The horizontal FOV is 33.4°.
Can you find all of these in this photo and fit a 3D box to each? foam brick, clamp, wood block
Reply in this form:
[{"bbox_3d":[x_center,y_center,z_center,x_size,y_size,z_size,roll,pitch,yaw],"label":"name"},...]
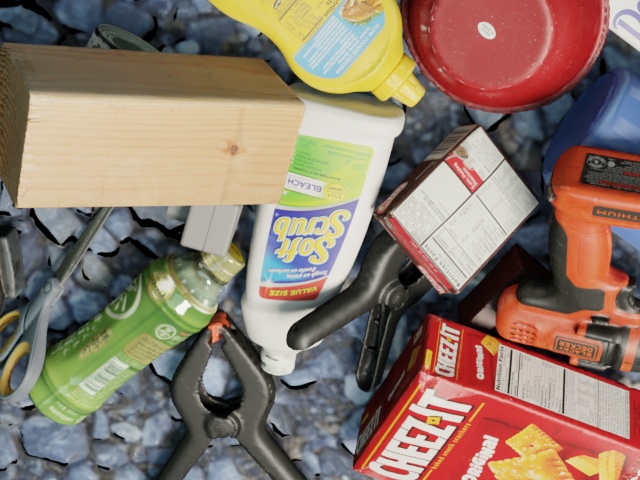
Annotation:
[{"bbox_3d":[0.163,0.054,0.907,0.053,0.051,0.078,37,108,-11],"label":"foam brick"},{"bbox_3d":[0.045,0.043,0.888,0.120,0.039,0.171,23,97,-50],"label":"clamp"},{"bbox_3d":[-0.076,0.168,0.971,0.164,0.036,0.210,5,110,1],"label":"clamp"},{"bbox_3d":[-0.129,-0.083,0.793,0.205,0.090,0.091,-2,123,-30],"label":"wood block"}]

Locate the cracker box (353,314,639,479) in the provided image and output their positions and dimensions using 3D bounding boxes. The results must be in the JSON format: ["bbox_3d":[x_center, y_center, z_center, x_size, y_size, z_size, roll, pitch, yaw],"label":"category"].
[{"bbox_3d":[0.156,0.169,0.911,0.213,0.072,0.164,20,135,-6],"label":"cracker box"}]

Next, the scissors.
[{"bbox_3d":[-0.231,0.061,0.921,0.202,0.096,0.016,-43,139,18],"label":"scissors"}]

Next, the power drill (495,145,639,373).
[{"bbox_3d":[0.229,0.026,0.791,0.184,0.057,0.188,11,134,12],"label":"power drill"}]

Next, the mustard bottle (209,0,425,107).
[{"bbox_3d":[0.006,-0.171,0.828,0.191,0.058,0.096,40,103,-10],"label":"mustard bottle"}]

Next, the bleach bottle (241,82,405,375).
[{"bbox_3d":[-0.006,0.001,0.893,0.102,0.068,0.251,12,113,0],"label":"bleach bottle"}]

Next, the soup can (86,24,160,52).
[{"bbox_3d":[-0.172,-0.112,0.856,0.068,0.068,0.102,31,108,-8],"label":"soup can"}]

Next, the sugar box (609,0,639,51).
[{"bbox_3d":[0.297,-0.165,0.821,0.176,0.048,0.093,33,109,-10],"label":"sugar box"}]

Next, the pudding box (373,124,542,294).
[{"bbox_3d":[0.112,-0.025,0.861,0.113,0.039,0.090,-44,105,-15],"label":"pudding box"}]

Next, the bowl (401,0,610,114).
[{"bbox_3d":[0.133,-0.165,0.804,0.162,0.055,0.162,9,117,17],"label":"bowl"}]

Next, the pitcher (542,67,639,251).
[{"bbox_3d":[0.304,-0.033,0.822,0.242,0.145,0.149,31,110,-5],"label":"pitcher"}]
